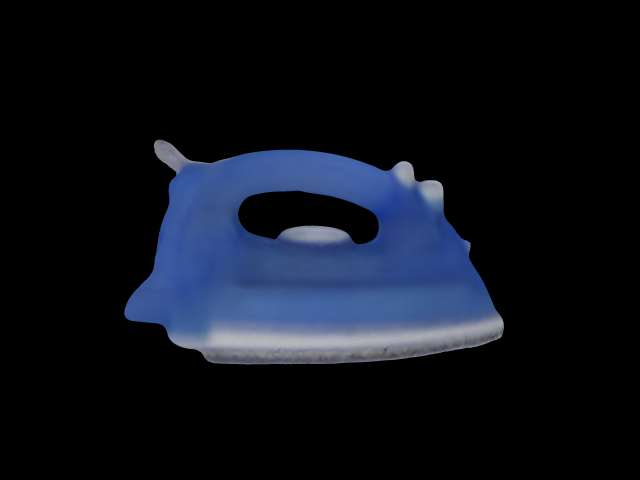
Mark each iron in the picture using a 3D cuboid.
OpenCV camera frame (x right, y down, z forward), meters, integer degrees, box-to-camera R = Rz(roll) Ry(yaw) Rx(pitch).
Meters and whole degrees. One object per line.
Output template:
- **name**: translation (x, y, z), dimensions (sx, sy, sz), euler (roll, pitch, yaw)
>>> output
- **iron**: translation (0.004, 0.001, 0.400), dimensions (0.258, 0.141, 0.118), euler (0, 11, -2)
